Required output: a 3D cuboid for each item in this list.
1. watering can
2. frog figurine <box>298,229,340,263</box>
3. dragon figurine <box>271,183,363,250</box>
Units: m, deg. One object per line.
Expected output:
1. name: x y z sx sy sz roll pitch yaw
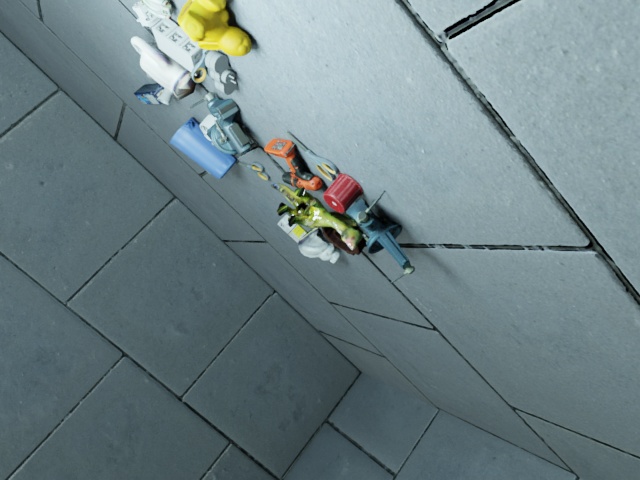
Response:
1. watering can: -0.492 -0.546 1.652 0.223 0.104 0.348 40 179 -8
2. frog figurine: -0.006 0.039 2.032 0.159 0.125 0.135 53 143 -2
3. dragon figurine: 0.005 -0.082 1.631 0.241 0.121 0.417 21 -164 -31
